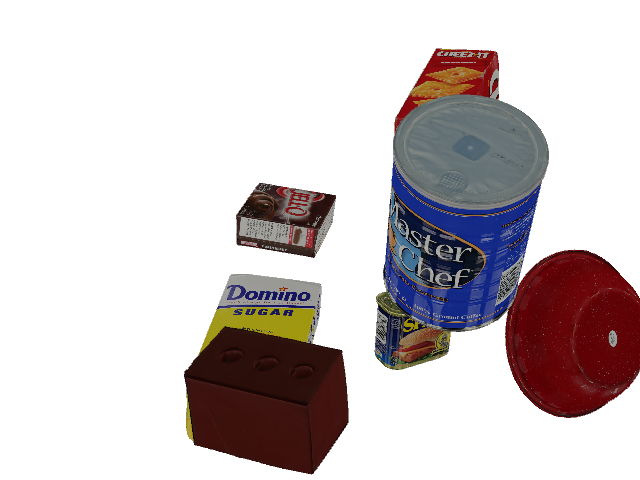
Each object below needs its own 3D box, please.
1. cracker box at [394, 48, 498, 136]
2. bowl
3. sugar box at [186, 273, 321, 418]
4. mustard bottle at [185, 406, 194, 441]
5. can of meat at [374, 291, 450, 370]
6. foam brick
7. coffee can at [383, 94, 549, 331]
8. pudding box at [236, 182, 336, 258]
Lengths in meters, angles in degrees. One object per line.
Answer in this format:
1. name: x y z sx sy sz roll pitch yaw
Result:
1. cracker box: 0.124 -0.074 1.008 0.072 0.164 0.213 5 27 15
2. bowl: 0.254 0.089 1.000 0.161 0.162 0.055 0 0 -27
3. sugar box: -0.057 0.096 0.972 0.093 0.048 0.176 7 34 5
4. mustard bottle: -0.119 0.183 1.355 0.096 0.058 0.191 -3 27 -3
5. can of meat: 0.118 0.107 1.340 0.101 0.084 0.058 -12 30 -27
6. foam brick: -0.030 0.089 0.604 0.078 0.051 0.053 9 30 21
7. coffee can: 0.099 -0.017 0.755 0.103 0.103 0.140 0 -40 0
8. pudding box: -0.036 -0.024 1.158 0.090 0.039 0.113 9 25 7
